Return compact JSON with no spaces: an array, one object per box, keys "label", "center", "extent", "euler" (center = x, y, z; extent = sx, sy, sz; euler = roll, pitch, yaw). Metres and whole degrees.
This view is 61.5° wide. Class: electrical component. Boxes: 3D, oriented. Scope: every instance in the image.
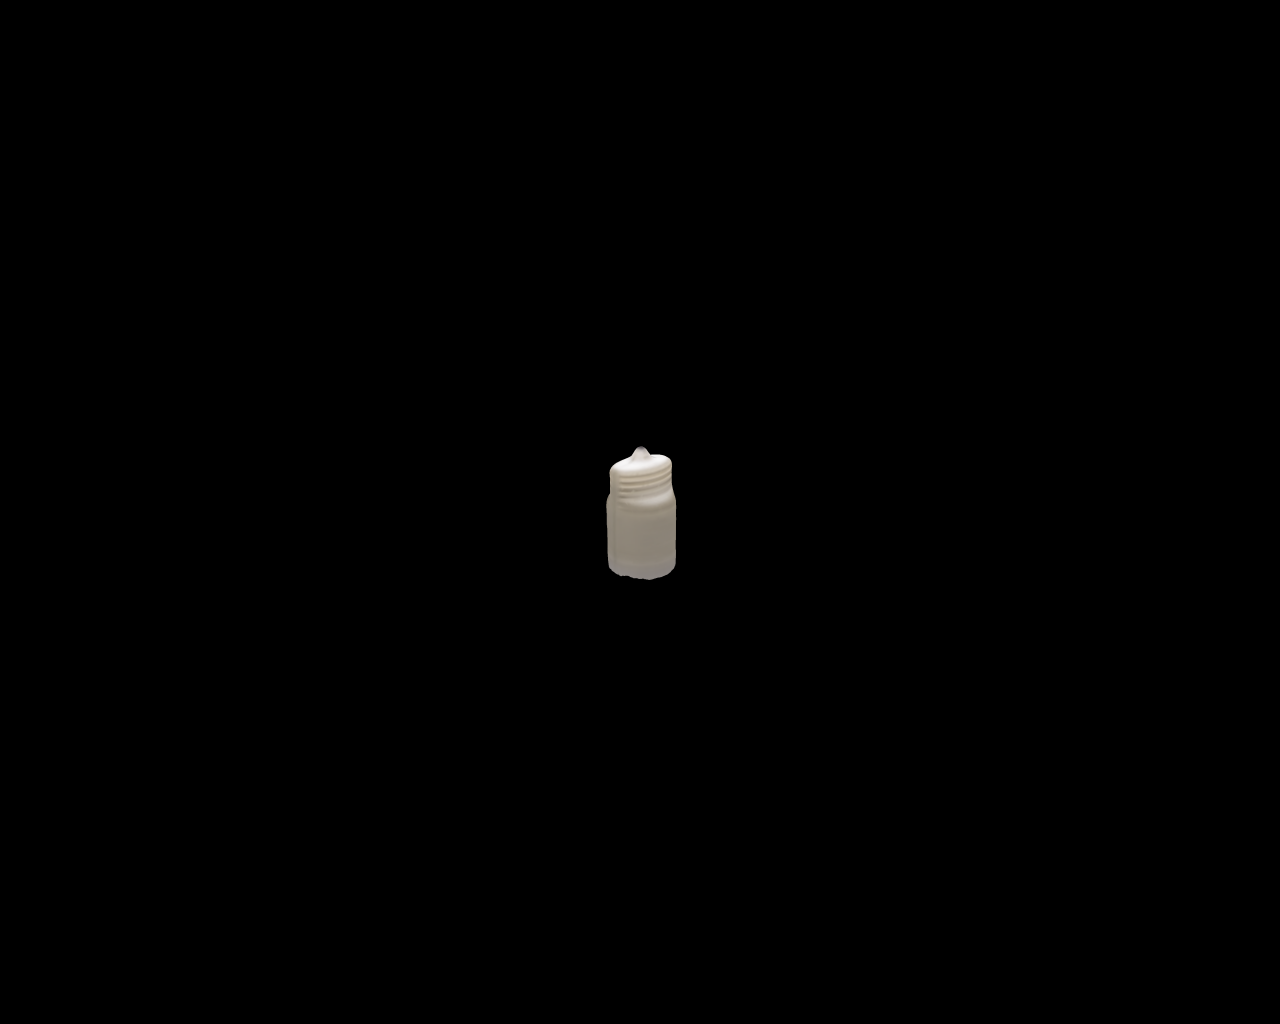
[{"label":"electrical component","center":[0.001,-0.003,0.650],"extent":[0.043,0.080,0.043],"euler":[0,22,0]}]
